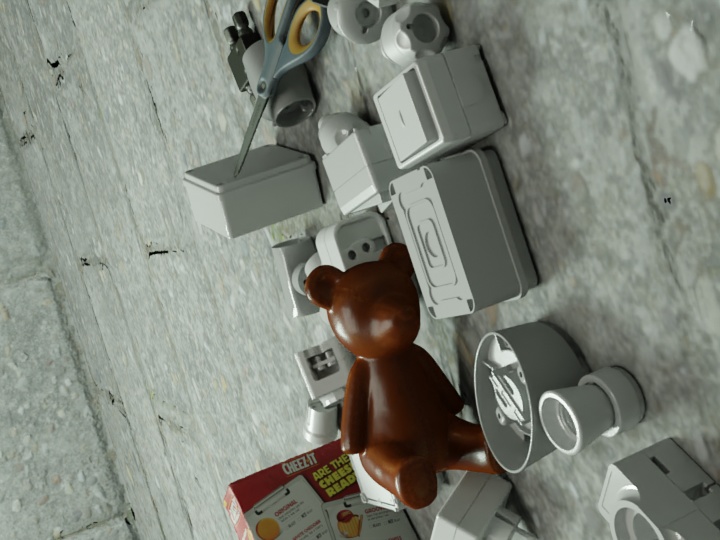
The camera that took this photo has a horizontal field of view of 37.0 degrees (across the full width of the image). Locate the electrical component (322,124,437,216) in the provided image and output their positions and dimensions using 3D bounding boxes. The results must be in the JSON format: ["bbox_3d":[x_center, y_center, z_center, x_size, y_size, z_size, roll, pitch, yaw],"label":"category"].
[{"bbox_3d":[0.015,-0.080,0.879,0.096,0.062,0.061,-29,81,66],"label":"electrical component"}]

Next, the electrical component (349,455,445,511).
[{"bbox_3d":[0.032,0.189,1.043,0.096,0.061,0.061,-13,96,66],"label":"electrical component"}]

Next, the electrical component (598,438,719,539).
[{"bbox_3d":[0.195,0.158,0.670,0.089,0.056,0.050,49,148,41],"label":"electrical component"}]

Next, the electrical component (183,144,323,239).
[{"bbox_3d":[-0.110,-0.082,1.095,0.109,0.109,0.056,25,132,59],"label":"electrical component"}]

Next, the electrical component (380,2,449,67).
[{"bbox_3d":[0.035,-0.170,0.792,0.062,0.043,0.043,-8,100,68],"label":"electrical component"}]

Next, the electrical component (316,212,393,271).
[{"bbox_3d":[0.000,0.000,0.982,0.059,0.054,0.095,-17,92,67],"label":"electrical component"}]

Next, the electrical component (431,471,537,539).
[{"bbox_3d":[0.109,0.213,0.898,0.077,0.065,0.047,27,139,19],"label":"electrical component"}]

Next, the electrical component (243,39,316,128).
[{"bbox_3d":[-0.081,-0.171,1.045,0.077,0.044,0.079,62,155,20],"label":"electrical component"}]

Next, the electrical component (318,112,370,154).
[{"bbox_3d":[-0.015,-0.118,0.943,0.062,0.043,0.043,43,144,50],"label":"electrical component"}]

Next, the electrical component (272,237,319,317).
[{"bbox_3d":[-0.056,0.008,1.124,0.079,0.043,0.077,8,115,64],"label":"electrical component"}]

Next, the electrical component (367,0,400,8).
[{"bbox_3d":[0.026,-0.216,0.762,0.066,0.055,0.048,47,147,44],"label":"electrical component"}]

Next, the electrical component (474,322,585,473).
[{"bbox_3d":[0.118,0.089,0.776,0.099,0.064,0.099,46,146,45],"label":"electrical component"}]

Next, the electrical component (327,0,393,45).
[{"bbox_3d":[-0.006,-0.206,0.854,0.062,0.048,0.048,-145,42,-60],"label":"electrical component"}]

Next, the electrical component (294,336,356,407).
[{"bbox_3d":[-0.021,0.099,1.058,0.055,0.050,0.089,67,-168,10],"label":"electrical component"}]

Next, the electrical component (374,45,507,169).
[{"bbox_3d":[0.050,-0.114,0.779,0.096,0.061,0.061,-24,85,67],"label":"electrical component"}]

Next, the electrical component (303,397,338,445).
[{"bbox_3d":[-0.044,0.169,1.225,0.040,0.040,0.046,45,139,46],"label":"electrical component"}]

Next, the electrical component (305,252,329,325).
[{"bbox_3d":[-0.020,0.030,1.061,0.077,0.043,0.079,56,153,31],"label":"electrical component"}]

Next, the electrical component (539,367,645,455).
[{"bbox_3d":[0.154,0.092,0.712,0.045,0.055,0.045,46,146,44],"label":"electrical component"}]

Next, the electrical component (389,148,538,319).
[{"bbox_3d":[0.076,-0.026,0.793,0.078,0.057,0.113,-17,91,67],"label":"electrical component"}]
